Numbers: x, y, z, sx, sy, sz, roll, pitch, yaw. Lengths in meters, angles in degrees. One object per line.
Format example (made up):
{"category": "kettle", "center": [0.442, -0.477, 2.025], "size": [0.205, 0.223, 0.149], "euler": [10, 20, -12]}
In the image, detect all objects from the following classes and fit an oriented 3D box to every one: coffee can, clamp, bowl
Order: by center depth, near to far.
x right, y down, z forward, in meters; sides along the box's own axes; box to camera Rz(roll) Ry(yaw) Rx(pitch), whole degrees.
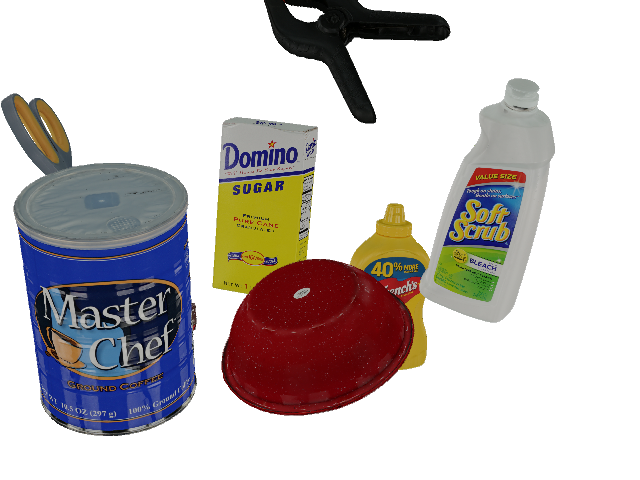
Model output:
{"category": "coffee can", "center": [-0.132, 0.036, 0.670], "size": [0.103, 0.140, 0.103], "euler": [1, 29, -1]}
{"category": "bowl", "center": [-0.008, 0.063, 0.856], "size": [0.162, 0.055, 0.162], "euler": [-11, 34, 7]}
{"category": "clamp", "center": [0.025, -0.187, 0.933], "size": [0.120, 0.171, 0.039], "euler": [-39, -21, -19]}

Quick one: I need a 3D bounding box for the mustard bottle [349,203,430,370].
{"category": "mustard bottle", "center": [0.080, 0.052, 1.230], "size": [0.096, 0.192, 0.058], "euler": [0, 14, -11]}

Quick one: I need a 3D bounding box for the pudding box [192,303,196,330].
{"category": "pudding box", "center": [-0.214, 0.096, 1.247], "size": [0.114, 0.039, 0.090], "euler": [3, 15, 18]}

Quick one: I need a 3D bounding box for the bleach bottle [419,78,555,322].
{"category": "bleach bottle", "center": [0.166, -0.042, 1.047], "size": [0.103, 0.251, 0.068], "euler": [22, 38, 21]}

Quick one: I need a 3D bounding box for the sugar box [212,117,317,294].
{"category": "sugar box", "center": [-0.058, -0.033, 1.089], "size": [0.093, 0.176, 0.048], "euler": [8, 16, 17]}

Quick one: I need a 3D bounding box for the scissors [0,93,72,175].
{"category": "scissors", "center": [-0.216, -0.046, 0.944], "size": [0.016, 0.201, 0.096], "euler": [-26, 23, 10]}
